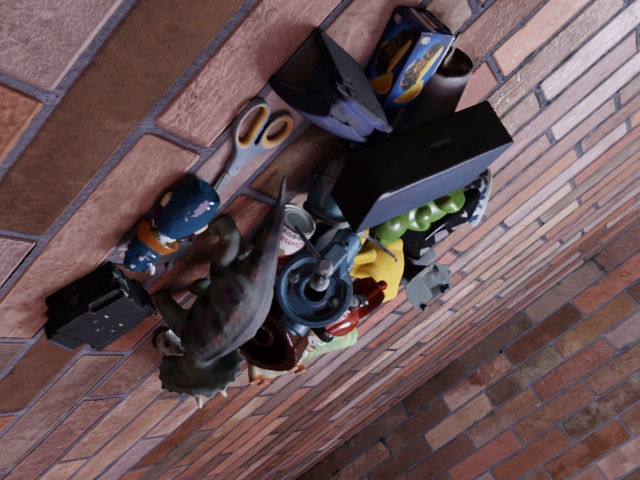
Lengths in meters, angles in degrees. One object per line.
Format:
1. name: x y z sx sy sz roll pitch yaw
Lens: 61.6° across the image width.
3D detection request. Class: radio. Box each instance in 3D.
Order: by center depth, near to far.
1. radio: 0.133 -0.095 0.725 0.230 0.073 0.131 -23 166 -21

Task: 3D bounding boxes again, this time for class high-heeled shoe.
1. high-heeled shoe: 0.233 -0.038 1.101 0.145 0.086 0.249 -42 -178 -9

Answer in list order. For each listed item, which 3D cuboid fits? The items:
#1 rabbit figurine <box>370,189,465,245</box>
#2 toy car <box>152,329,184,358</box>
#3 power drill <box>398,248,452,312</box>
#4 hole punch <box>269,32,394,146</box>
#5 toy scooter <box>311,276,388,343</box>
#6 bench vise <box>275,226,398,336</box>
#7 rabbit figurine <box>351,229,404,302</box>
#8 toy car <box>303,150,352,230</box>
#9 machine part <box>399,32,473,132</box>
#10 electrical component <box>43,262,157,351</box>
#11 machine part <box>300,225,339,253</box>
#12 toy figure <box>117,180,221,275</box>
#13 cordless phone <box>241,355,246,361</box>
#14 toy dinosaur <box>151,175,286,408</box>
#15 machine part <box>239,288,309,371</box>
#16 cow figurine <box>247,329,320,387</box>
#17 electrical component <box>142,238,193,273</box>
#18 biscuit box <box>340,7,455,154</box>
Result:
1. rabbit figurine: 0.138 -0.057 0.947 0.170 0.121 0.159 -33 179 -38
2. toy car: -0.263 0.231 1.021 0.056 0.074 0.201 -27 152 -11
3. power drill: 0.183 0.096 1.185 0.232 0.086 0.207 -37 -170 -10
4. hole punch: 0.014 -0.164 0.645 0.092 0.116 0.142 -34 154 19
5. toy scooter: 0.060 0.120 0.986 0.135 0.075 0.184 -36 171 15
6. bench vise: 0.015 0.047 0.840 0.223 0.129 0.240 -44 171 -13
7. rabbit figurine: 0.074 0.048 1.055 0.173 0.122 0.162 -4 147 -13
8. toy car: 0.057 -0.087 0.829 0.161 0.109 0.102 -25 133 -35
9. machine part: 0.159 -0.193 0.788 0.079 0.079 0.243 -21 149 -23
10. electrical component: -0.322 0.104 0.774 0.134 0.058 0.114 -32 151 -3
11. machine part: -0.002 -0.003 0.967 0.139 0.039 0.084 -22 145 -19
12. toy figure: -0.199 -0.015 0.708 0.154 0.064 0.058 -39 177 12
13. cordless phone: -0.172 0.228 1.135 0.184 0.089 0.146 -32 156 23
14. toy dinosaur: -0.141 0.103 0.821 0.131 0.192 0.404 -1 140 -49
15. machine part: -0.103 0.157 0.969 0.056 0.179 0.179 -45 167 -45
16. cow figurine: -0.078 0.241 1.213 0.195 0.127 0.085 -25 155 15
17. electrical component: -0.219 0.012 0.771 0.063 0.021 0.094 -5 142 -42
18. biscuit box: 0.093 -0.201 0.718 0.059 0.063 0.202 -11 145 -35
